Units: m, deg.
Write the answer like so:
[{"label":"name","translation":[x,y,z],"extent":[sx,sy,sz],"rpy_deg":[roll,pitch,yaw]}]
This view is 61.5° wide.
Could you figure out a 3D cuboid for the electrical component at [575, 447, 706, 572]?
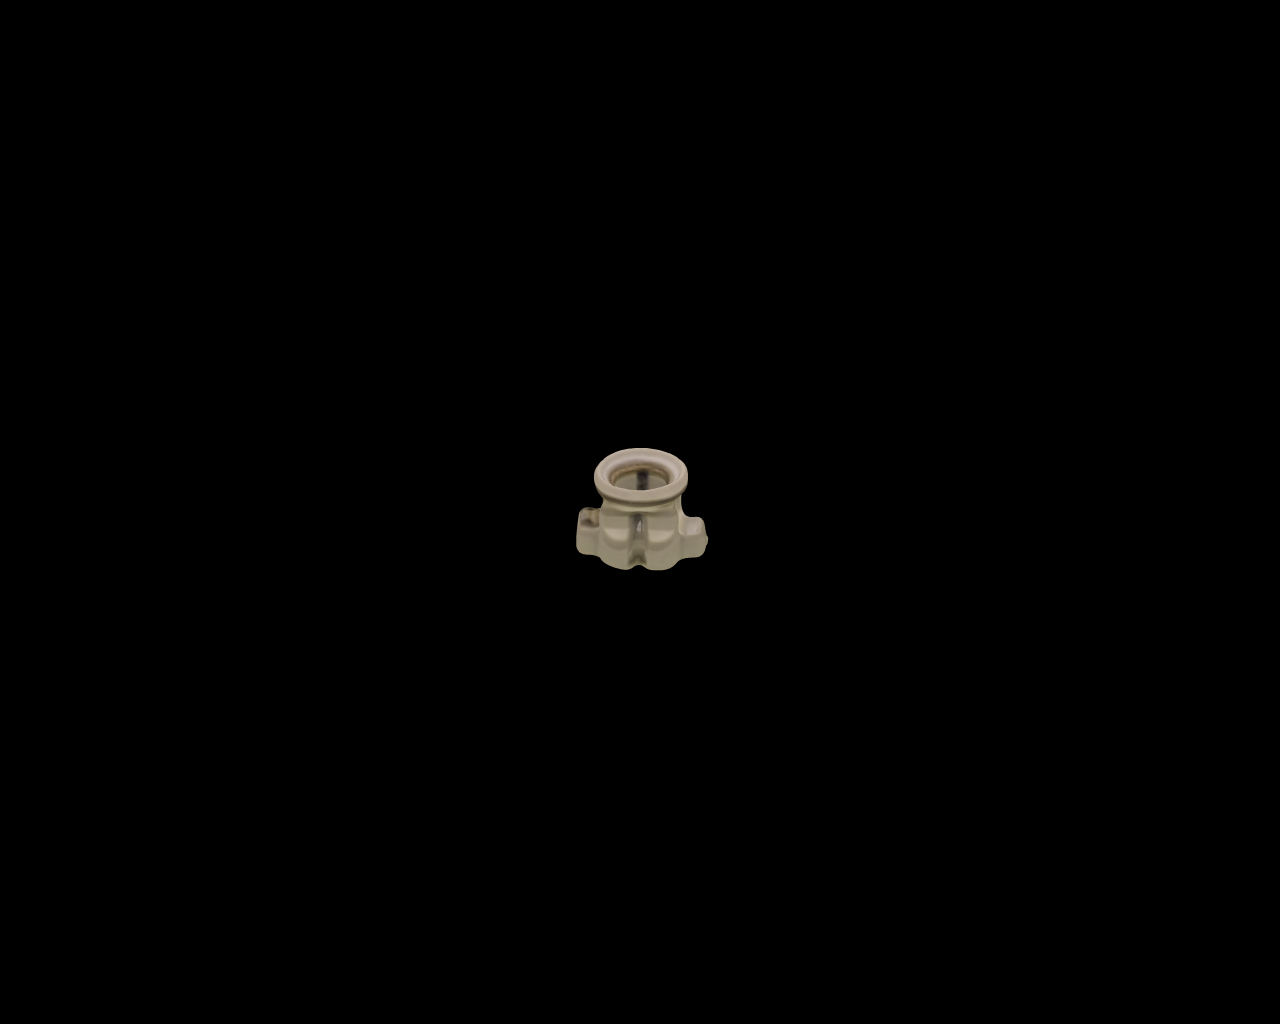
[{"label":"electrical component","translation":[0.001,-0.003,0.650],"extent":[0.078,0.056,0.058],"rpy_deg":[3,32,5]}]
